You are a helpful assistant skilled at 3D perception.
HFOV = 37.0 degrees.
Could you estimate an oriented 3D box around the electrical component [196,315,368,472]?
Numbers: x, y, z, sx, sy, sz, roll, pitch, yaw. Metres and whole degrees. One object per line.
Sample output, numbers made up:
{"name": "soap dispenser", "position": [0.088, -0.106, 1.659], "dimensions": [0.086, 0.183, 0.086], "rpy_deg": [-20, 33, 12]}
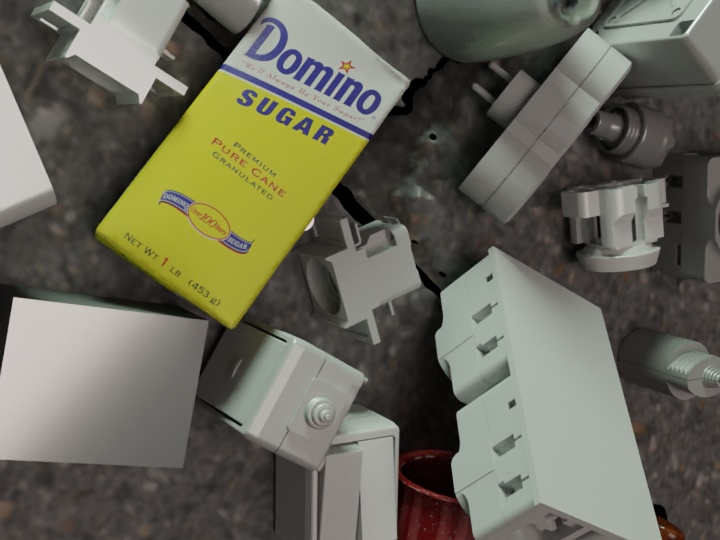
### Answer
{"name": "electrical component", "position": [-0.047, 0.069, 0.615], "dimensions": [0.061, 0.096, 0.061], "rpy_deg": [32, 82, -29]}

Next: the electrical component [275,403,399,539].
{"name": "electrical component", "position": [-0.013, 0.138, 0.666], "dimensions": [0.062, 0.061, 0.096], "rpy_deg": [-4, 100, -29]}

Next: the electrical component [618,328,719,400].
{"name": "electrical component", "position": [0.232, 0.071, 0.780], "dimensions": [0.043, 0.081, 0.043], "rpy_deg": [-5, 101, -28]}

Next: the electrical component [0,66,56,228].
{"name": "electrical component", "position": [-0.202, -0.072, 0.515], "dimensions": [0.057, 0.078, 0.113], "rpy_deg": [-28, 111, -25]}

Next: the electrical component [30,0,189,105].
{"name": "electrical component", "position": [-0.126, -0.126, 0.569], "dimensions": [0.081, 0.042, 0.063], "rpy_deg": [32, 82, -30]}

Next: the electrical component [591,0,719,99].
{"name": "electrical component", "position": [0.221, -0.171, 0.717], "dimensions": [0.056, 0.109, 0.108], "rpy_deg": [43, 77, -25]}

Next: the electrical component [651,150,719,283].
{"name": "electrical component", "position": [0.298, -0.045, 0.809], "dimensions": [0.150, 0.062, 0.089], "rpy_deg": [-7, 102, -28]}

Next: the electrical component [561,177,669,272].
{"name": "electrical component", "position": [0.178, -0.031, 0.747], "dimensions": [0.078, 0.058, 0.057], "rpy_deg": [-11, 101, -27]}

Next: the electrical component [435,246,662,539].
{"name": "electrical component", "position": [0.111, 0.090, 0.669], "dimensions": [0.105, 0.186, 0.060], "rpy_deg": [27, 129, -30]}

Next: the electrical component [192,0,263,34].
{"name": "electrical component", "position": [-0.086, -0.163, 0.586], "dimensions": [0.065, 0.044, 0.044], "rpy_deg": [25, 86, -25]}

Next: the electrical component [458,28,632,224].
{"name": "electrical component", "position": [0.107, -0.105, 0.699], "dimensions": [0.074, 0.052, 0.138], "rpy_deg": [39, 80, 1]}

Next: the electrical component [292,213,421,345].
{"name": "electrical component", "position": [0.000, 0.000, 0.662], "dimensions": [0.064, 0.042, 0.081], "rpy_deg": [-25, 110, -27]}

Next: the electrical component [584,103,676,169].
{"name": "electrical component", "position": [0.184, -0.096, 0.747], "dimensions": [0.062, 0.043, 0.043], "rpy_deg": [12, 92, -29]}
